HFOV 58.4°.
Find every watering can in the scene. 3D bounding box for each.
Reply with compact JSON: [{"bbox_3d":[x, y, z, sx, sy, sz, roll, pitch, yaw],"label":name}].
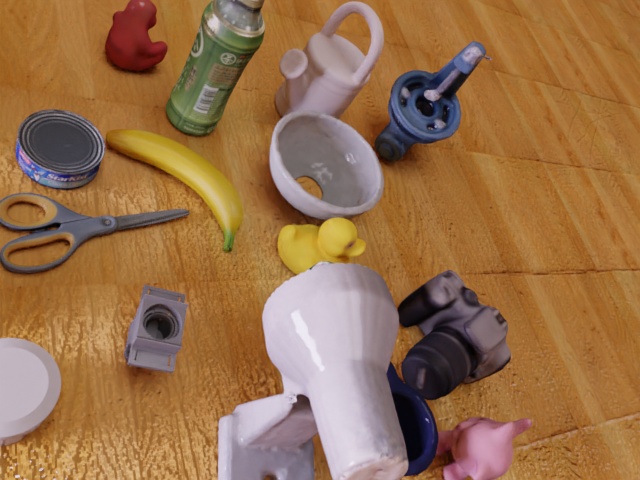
[{"bbox_3d":[0.017,-0.239,0.800,0.101,0.193,0.173,41,47,-2],"label":"watering can"}]

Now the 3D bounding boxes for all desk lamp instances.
[{"bbox_3d":[-0.004,0.152,0.506,0.118,0.213,0.203,12,54,-26],"label":"desk lamp"}]

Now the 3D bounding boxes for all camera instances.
[{"bbox_3d":[0.158,0.122,0.711,0.137,0.100,0.143,-27,77,-42],"label":"camera"}]

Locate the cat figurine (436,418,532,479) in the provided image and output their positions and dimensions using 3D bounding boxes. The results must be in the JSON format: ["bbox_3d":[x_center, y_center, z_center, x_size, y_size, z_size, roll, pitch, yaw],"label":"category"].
[{"bbox_3d":[0.189,0.231,0.646,0.128,0.117,0.067,-9,65,-37],"label":"cat figurine"}]

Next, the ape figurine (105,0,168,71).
[{"bbox_3d":[-0.231,-0.266,0.724,0.078,0.092,0.076,50,47,6],"label":"ape figurine"}]

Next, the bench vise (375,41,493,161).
[{"bbox_3d":[0.179,-0.243,0.892,0.122,0.219,0.207,28,49,-14],"label":"bench vise"}]

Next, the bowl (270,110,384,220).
[{"bbox_3d":[-0.002,-0.087,0.766,0.168,0.074,0.167,17,52,-23],"label":"bowl"}]

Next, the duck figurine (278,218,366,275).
[{"bbox_3d":[0.006,0.003,0.702,0.105,0.086,0.077,23,50,-19],"label":"duck figurine"}]

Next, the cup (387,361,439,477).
[{"bbox_3d":[0.058,0.193,0.601,0.092,0.094,0.117,8,56,-29],"label":"cup"}]
